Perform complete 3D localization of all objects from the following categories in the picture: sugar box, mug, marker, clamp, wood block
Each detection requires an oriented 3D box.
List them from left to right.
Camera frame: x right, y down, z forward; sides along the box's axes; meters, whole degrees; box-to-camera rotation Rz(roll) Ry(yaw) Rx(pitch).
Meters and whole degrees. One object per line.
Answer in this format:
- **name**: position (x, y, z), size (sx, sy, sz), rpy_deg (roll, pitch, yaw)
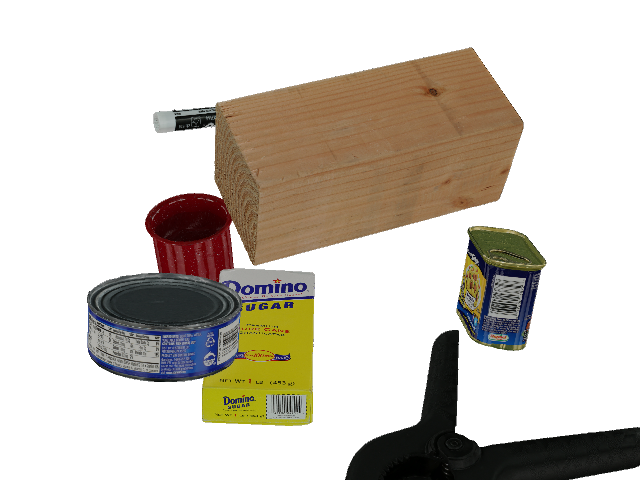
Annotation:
- **mug**: position (-0.146, 0.004, 1.153), size (0.117, 0.081, 0.093), rpy_deg (26, 46, 33)
- **marker**: position (-0.091, -0.113, 0.968), size (0.121, 0.020, 0.020), rpy_deg (-9, 4, -24)
- **sugar box**: position (-0.052, 0.090, 0.950), size (0.093, 0.048, 0.176), rpy_deg (2, 35, -2)
- **wood block**: position (0.033, -0.065, 0.796), size (0.205, 0.091, 0.090), rpy_deg (-15, -35, -17)
- **clamp**: position (0.078, 0.132, 0.663), size (0.209, 0.036, 0.165), rpy_deg (-25, 38, -31)

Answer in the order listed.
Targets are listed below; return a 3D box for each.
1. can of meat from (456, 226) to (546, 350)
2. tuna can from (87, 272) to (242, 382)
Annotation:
- **can of meat**: position (0.162, 0.043, 0.976), size (0.057, 0.084, 0.102), rpy_deg (6, 18, -6)
- **tuna can**: position (-0.087, 0.048, 0.598), size (0.086, 0.034, 0.086), rpy_deg (4, 17, -1)
